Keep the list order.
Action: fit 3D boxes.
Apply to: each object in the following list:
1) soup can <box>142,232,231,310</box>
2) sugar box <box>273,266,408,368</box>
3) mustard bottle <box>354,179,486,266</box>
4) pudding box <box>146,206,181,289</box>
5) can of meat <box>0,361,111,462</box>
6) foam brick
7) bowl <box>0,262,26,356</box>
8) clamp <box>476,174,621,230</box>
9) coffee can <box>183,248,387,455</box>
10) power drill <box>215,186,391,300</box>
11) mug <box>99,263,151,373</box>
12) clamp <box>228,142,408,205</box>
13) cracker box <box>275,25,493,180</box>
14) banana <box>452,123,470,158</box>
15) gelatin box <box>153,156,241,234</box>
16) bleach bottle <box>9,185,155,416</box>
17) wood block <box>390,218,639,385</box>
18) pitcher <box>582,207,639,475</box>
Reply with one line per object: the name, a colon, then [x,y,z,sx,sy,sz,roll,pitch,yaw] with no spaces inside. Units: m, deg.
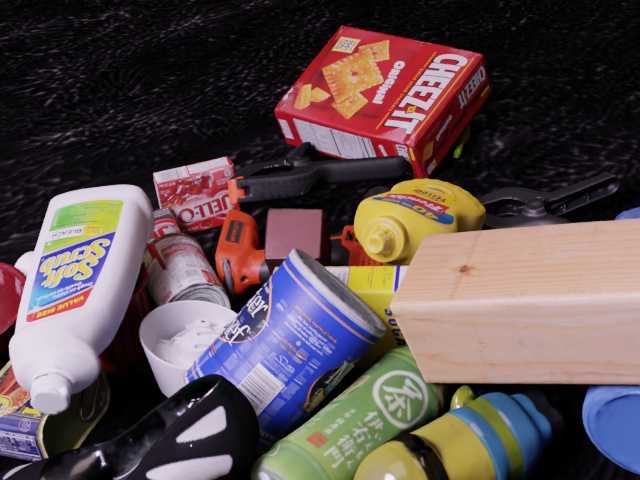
soup can: [-0.134,0.046,1.058,0.068,0.068,0.102,-17,35,-15]
sugar box: [0.048,0.071,0.962,0.176,0.093,0.048,0,36,12]
mustard bottle: [0.086,-0.014,1.006,0.096,0.058,0.191,22,20,19]
pudding box: [-0.198,0.016,1.135,0.113,0.039,0.090,-21,35,-8]
can of meat: [-0.247,0.148,0.939,0.084,0.057,0.102,5,35,22]
foam brick: [-0.019,0.010,0.997,0.053,0.078,0.051,0,64,9]
bowl: [-0.359,0.087,1.051,0.162,0.055,0.162,-5,33,3]
clamp: [0.231,-0.019,1.111,0.171,0.039,0.120,-8,33,13]
coffee can: [-0.029,0.092,0.880,0.140,0.102,0.103,-48,38,6]
power drill: [-0.007,0.001,1.110,0.188,0.057,0.184,-3,32,8]
mug: [-0.210,0.078,1.011,0.093,0.081,0.117,18,41,32]
clamp: [-0.014,-0.074,1.192,0.165,0.036,0.209,9,20,36]
cracker box: [0.075,-0.172,1.302,0.214,0.072,0.164,19,60,35]
banana: [0.122,-0.158,1.343,0.069,0.037,0.198,-29,39,-32]
gelatin box: [-0.135,-0.047,1.194,0.089,0.073,0.030,-14,33,-10]
bleach bottle: [-0.205,0.050,0.923,0.102,0.068,0.251,-7,37,2]
wood block: [0.172,0.048,0.809,0.206,0.090,0.090,-4,38,33]
pitcher: [0.307,0.081,0.878,0.149,0.145,0.242,-7,32,35]
